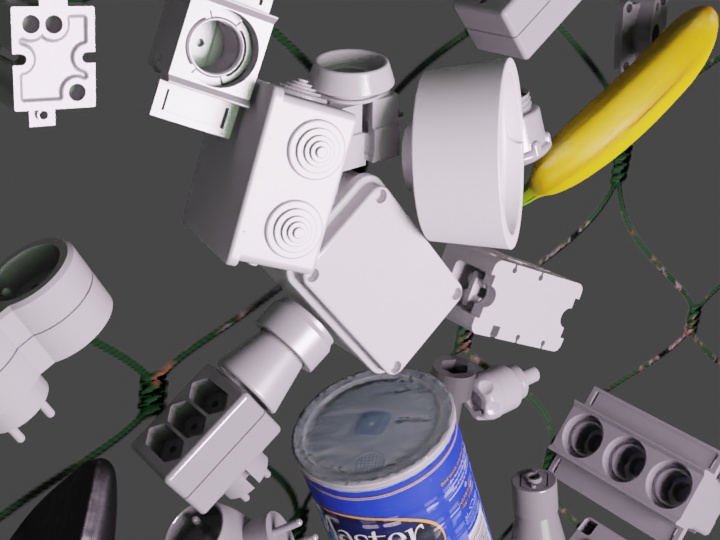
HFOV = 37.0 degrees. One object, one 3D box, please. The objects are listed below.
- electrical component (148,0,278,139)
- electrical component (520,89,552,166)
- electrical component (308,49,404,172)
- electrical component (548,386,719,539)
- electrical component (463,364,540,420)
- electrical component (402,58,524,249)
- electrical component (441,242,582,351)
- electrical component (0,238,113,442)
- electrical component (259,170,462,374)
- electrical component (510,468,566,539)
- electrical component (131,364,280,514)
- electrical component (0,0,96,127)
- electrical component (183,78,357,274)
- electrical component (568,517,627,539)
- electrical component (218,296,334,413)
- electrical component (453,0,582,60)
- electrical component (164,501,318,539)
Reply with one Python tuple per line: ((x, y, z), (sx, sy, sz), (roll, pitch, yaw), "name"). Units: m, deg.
((-0.075, -0.111, 0.529), (0.042, 0.064, 0.081), (16, 98, -25), "electrical component")
((0.093, -0.097, 0.680), (0.048, 0.048, 0.062), (-27, 113, -27), "electrical component")
((-0.005, -0.091, 0.605), (0.066, 0.048, 0.055), (-19, 126, -31), "electrical component")
((0.215, 0.152, 0.824), (0.063, 0.121, 0.078), (32, 87, -44), "electrical component")
((0.103, 0.083, 0.767), (0.061, 0.035, 0.035), (-18, 118, -35), "electrical component")
((0.058, -0.066, 0.617), (0.108, 0.060, 0.108), (0, 90, -75), "electrical component")
((0.094, 0.016, 0.718), (0.089, 0.056, 0.050), (14, 99, -40), "electrical component")
((-0.178, 0.054, 0.525), (0.138, 0.052, 0.073), (-41, 128, -17), "electrical component")
((0.000, 0.000, 0.638), (0.078, 0.057, 0.113), (-49, 130, -11), "electrical component")
((0.136, 0.187, 0.831), (0.044, 0.044, 0.065), (-20, 114, -31), "electrical component")
((-0.079, 0.108, 0.627), (0.065, 0.047, 0.076), (-47, 130, -13), "electrical component")
((-0.148, -0.099, 0.484), (0.048, 0.055, 0.066), (-10, 114, -35), "electrical component")
((-0.048, -0.051, 0.554), (0.048, 0.100, 0.099), (12, 101, -27), "electrical component")
((0.201, 0.275, 0.872), (0.108, 0.109, 0.056), (-49, 128, -11), "electrical component")
((-0.049, 0.049, 0.628), (0.055, 0.045, 0.045), (-47, 130, -13), "electrical component")
((0.095, -0.184, 0.643), (0.083, 0.047, 0.075), (-48, 130, -12), "electrical component")
((-0.065, 0.171, 0.653), (0.079, 0.044, 0.077), (-25, 130, 14), "electrical component")
